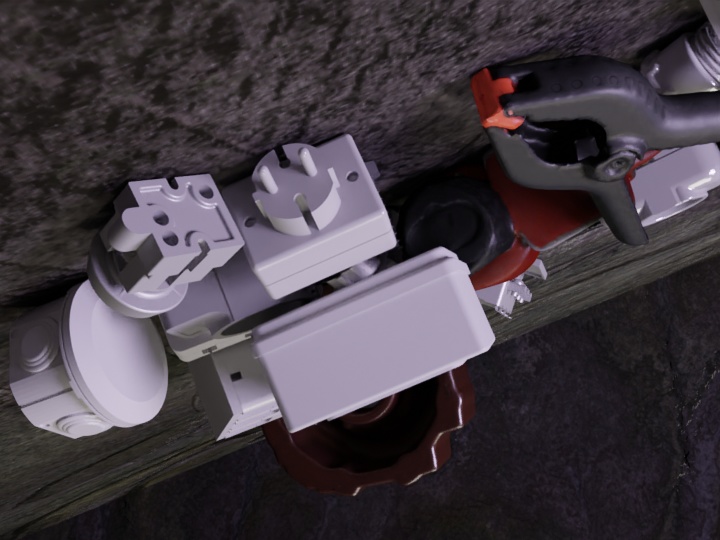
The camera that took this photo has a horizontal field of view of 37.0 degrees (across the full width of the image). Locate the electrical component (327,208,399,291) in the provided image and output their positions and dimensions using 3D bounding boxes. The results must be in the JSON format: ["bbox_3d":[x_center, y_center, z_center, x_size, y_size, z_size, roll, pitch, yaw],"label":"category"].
[{"bbox_3d":[0.000,0.000,0.669,0.047,0.083,0.076,-28,131,32],"label":"electrical component"}]

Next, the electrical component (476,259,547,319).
[{"bbox_3d":[0.110,0.002,0.891,0.079,0.063,0.121,18,179,13],"label":"electrical component"}]

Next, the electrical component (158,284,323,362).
[{"bbox_3d":[-0.071,0.012,0.612,0.089,0.050,0.055,-21,171,-8],"label":"electrical component"}]

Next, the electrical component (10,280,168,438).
[{"bbox_3d":[-0.142,0.048,0.568,0.051,0.080,0.080,-20,172,21],"label":"electrical component"}]

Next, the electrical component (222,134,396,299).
[{"bbox_3d":[-0.026,-0.032,0.486,0.066,0.047,0.076,-24,155,0],"label":"electrical component"}]

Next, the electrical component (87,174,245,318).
[{"bbox_3d":[-0.089,-0.010,0.473,0.066,0.048,0.055,-12,159,-47],"label":"electrical component"}]

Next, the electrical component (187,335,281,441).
[{"bbox_3d":[-0.077,0.054,0.714,0.062,0.089,0.150,-20,170,-16],"label":"electrical component"}]

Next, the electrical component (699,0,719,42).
[{"bbox_3d":[0.201,-0.127,0.493,0.081,0.042,0.064,-25,174,18],"label":"electrical component"}]

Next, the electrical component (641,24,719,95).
[{"bbox_3d":[0.181,-0.106,0.556,0.062,0.048,0.048,-40,162,36],"label":"electrical component"}]

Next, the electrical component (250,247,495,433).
[{"bbox_3d":[0.011,0.035,0.561,0.109,0.056,0.109,-24,175,8],"label":"electrical component"}]

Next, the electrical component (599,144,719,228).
[{"bbox_3d":[0.216,-0.069,0.789,0.095,0.059,0.054,-26,170,23],"label":"electrical component"}]

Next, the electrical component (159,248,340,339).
[{"bbox_3d":[-0.060,0.000,0.554,0.089,0.055,0.050,-22,171,1],"label":"electrical component"}]
